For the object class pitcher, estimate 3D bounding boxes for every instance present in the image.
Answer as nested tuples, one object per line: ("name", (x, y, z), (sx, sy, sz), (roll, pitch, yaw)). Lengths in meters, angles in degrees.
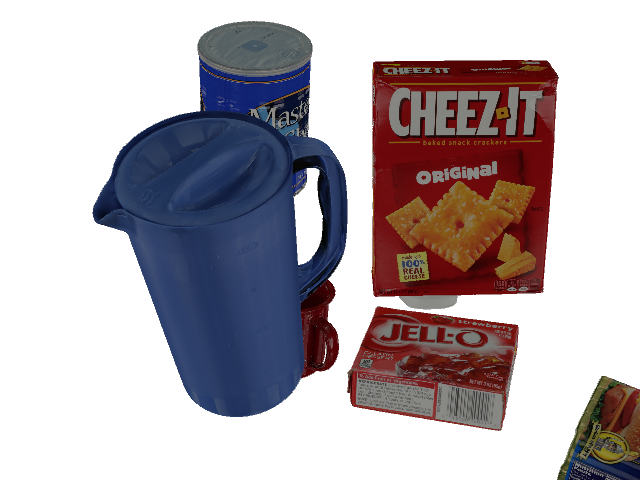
("pitcher", (-0.066, 0.025, 0.848), (0.149, 0.243, 0.144), (14, 48, 21))

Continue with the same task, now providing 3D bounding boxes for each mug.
("mug", (-0.026, 0.086, 1.030), (0.117, 0.081, 0.093), (26, 33, 38))

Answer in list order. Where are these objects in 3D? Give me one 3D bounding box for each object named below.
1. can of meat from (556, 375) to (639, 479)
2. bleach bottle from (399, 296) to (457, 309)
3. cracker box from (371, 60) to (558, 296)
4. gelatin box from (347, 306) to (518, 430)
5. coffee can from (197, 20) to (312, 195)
("can of meat", (0.232, 0.155, 0.788), (0.084, 0.057, 0.102), (21, 41, 21))
("bleach bottle", (0.126, -0.055, 1.208), (0.068, 0.251, 0.102), (-2, 24, -13))
("cracker box", (0.129, -0.055, 0.992), (0.164, 0.214, 0.072), (0, 22, 1))
("gelatin box", (0.067, 0.072, 0.622), (0.089, 0.030, 0.073), (8, 28, 13))
("coffee can", (-0.061, -0.118, 0.991), (0.103, 0.140, 0.103), (2, 35, -1))
